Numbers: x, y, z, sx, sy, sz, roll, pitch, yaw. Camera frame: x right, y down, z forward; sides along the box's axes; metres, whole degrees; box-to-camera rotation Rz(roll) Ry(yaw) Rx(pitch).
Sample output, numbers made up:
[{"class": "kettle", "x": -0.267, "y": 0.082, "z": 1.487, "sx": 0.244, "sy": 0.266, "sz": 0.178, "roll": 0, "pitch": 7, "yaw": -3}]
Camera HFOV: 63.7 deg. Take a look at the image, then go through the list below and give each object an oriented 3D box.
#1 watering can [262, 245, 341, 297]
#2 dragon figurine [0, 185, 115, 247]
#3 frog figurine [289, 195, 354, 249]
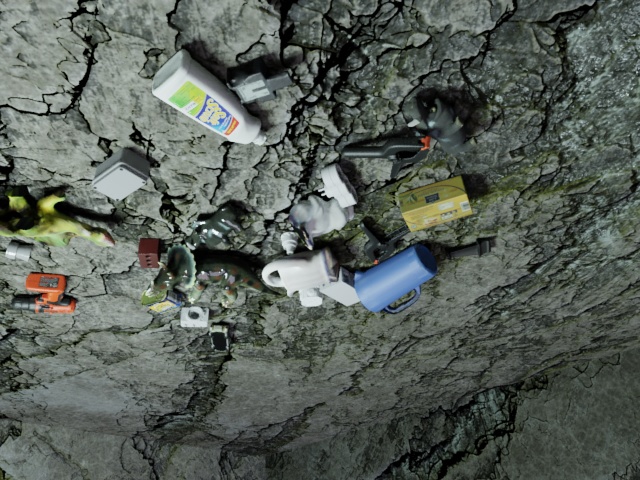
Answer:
[{"class": "watering can", "x": -0.045, "y": 0.103, "z": 1.547, "sx": 0.224, "sy": 0.106, "sz": 0.343, "roll": -13, "pitch": 161, "yaw": 6}, {"class": "dragon figurine", "x": -0.715, "y": -0.029, "z": 1.272, "sx": 0.410, "sy": 0.125, "sz": 0.238, "roll": 5, "pitch": 154, "yaw": 1}, {"class": "frog figurine", "x": 0.004, "y": -0.067, "z": 1.323, "sx": 0.161, "sy": 0.124, "sz": 0.134, "roll": -40, "pitch": 136, "yaw": -12}]
